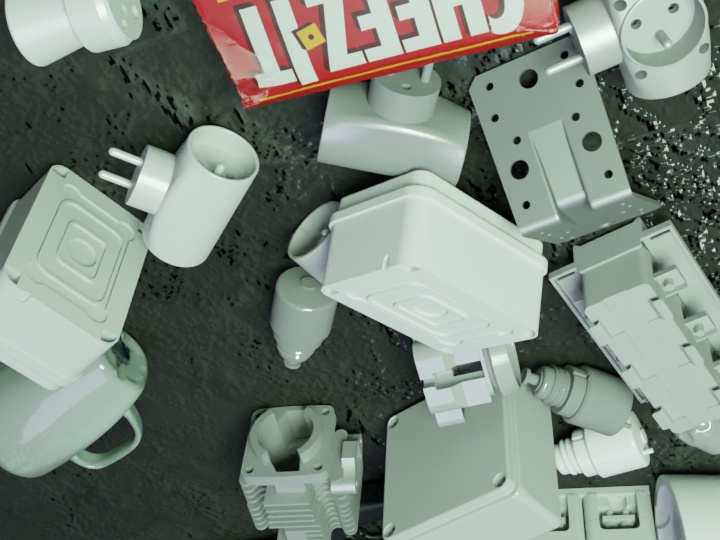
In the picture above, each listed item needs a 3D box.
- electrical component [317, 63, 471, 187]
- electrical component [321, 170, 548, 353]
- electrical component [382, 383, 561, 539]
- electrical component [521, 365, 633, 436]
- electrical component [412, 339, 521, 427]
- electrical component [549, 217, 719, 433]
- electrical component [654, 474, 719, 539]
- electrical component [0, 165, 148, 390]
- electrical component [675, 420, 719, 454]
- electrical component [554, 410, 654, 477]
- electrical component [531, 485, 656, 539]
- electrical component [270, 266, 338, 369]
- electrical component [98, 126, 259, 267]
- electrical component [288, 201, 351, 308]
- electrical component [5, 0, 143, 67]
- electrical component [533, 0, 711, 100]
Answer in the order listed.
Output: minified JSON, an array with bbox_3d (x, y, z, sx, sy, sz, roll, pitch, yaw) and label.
[{"bbox_3d":[0.021,-0.086,0.574,0.077,0.044,0.079,11,131,-3],"label":"electrical component"},{"bbox_3d":[0.043,-0.002,0.606,0.113,0.057,0.078,28,151,-35],"label":"electrical component"},{"bbox_3d":[0.073,0.133,0.720,0.109,0.108,0.056,-32,124,29],"label":"electrical component"},{"bbox_3d":[0.143,0.082,0.712,0.078,0.040,0.040,19,131,-10],"label":"electrical component"},{"bbox_3d":[0.069,0.056,0.684,0.057,0.058,0.078,-14,105,13],"label":"electrical component"},{"bbox_3d":[0.179,0.037,0.649,0.079,0.063,0.121,-26,121,26],"label":"electrical component"},{"bbox_3d":[0.251,0.196,0.760,0.060,0.108,0.108,-6,131,3],"label":"electrical component"},{"bbox_3d":[-0.178,0.004,0.630,0.078,0.113,0.057,38,122,-25],"label":"electrical component"},{"bbox_3d":[0.244,0.109,0.729,0.061,0.035,0.035,25,129,-19],"label":"electrical component"},{"bbox_3d":[0.164,0.124,0.747,0.078,0.040,0.040,-21,126,23],"label":"electrical component"},{"bbox_3d":[0.147,0.219,0.818,0.150,0.061,0.089,-5,131,10],"label":"electrical component"},{"bbox_3d":[-0.038,0.033,0.688,0.040,0.040,0.078,11,132,-3],"label":"electrical component"},{"bbox_3d":[-0.109,-0.048,0.619,0.079,0.043,0.077,21,132,-18],"label":"electrical component"},{"bbox_3d":[0.000,0.000,0.653,0.043,0.043,0.081,-32,121,29],"label":"electrical component"},{"bbox_3d":[-0.146,-0.132,0.551,0.055,0.045,0.045,-10,129,14],"label":"electrical component"},{"bbox_3d":[0.125,-0.120,0.528,0.079,0.044,0.077,-22,127,10],"label":"electrical component"}]
